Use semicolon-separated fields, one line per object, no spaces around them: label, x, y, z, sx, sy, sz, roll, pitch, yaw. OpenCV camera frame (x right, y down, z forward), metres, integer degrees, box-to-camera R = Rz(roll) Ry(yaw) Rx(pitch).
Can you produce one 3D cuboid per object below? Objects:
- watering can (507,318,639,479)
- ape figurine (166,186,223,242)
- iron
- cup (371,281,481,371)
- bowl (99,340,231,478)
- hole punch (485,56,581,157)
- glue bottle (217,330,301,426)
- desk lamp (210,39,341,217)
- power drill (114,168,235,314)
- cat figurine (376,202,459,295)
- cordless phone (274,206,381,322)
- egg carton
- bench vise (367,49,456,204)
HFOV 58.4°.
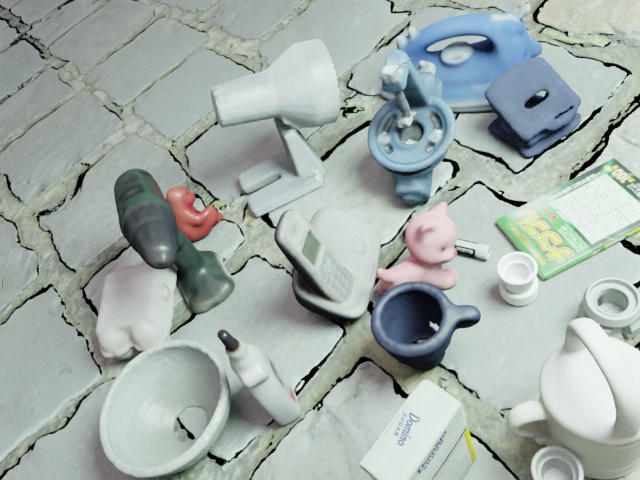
watering can;0.254;0.132;0.509;0.173;0.194;0.100;-36;50;-7
ape figurine;-0.206;-0.047;0.893;0.076;0.092;0.077;-44;52;-14
iron;0.203;-0.284;0.879;0.257;0.142;0.118;0;55;21
cup;0.124;0.105;0.647;0.117;0.095;0.091;-10;52;15
bowl;-0.176;0.211;0.697;0.167;0.075;0.167;-11;52;14
hole punch;0.300;-0.189;0.802;0.109;0.091;0.100;-35;50;-6
glue bottle;-0.073;0.145;0.642;0.037;0.173;0.078;-32;50;-4
desk lamp;-0.056;-0.166;0.845;0.203;0.214;0.117;-28;49;0
power drill;-0.199;0.007;0.773;0.075;0.209;0.229;-35;50;-6
cat figurine;0.120;0.018;0.699;0.128;0.118;0.067;-35;50;-7
cordless phone;0.007;0.003;0.711;0.094;0.185;0.147;-1;55;21
egg carton;-0.257;0.096;0.819;0.107;0.070;0.150;-16;51;10
bench vise;0.116;-0.186;0.788;0.121;0.220;0.207;-13;51;12
